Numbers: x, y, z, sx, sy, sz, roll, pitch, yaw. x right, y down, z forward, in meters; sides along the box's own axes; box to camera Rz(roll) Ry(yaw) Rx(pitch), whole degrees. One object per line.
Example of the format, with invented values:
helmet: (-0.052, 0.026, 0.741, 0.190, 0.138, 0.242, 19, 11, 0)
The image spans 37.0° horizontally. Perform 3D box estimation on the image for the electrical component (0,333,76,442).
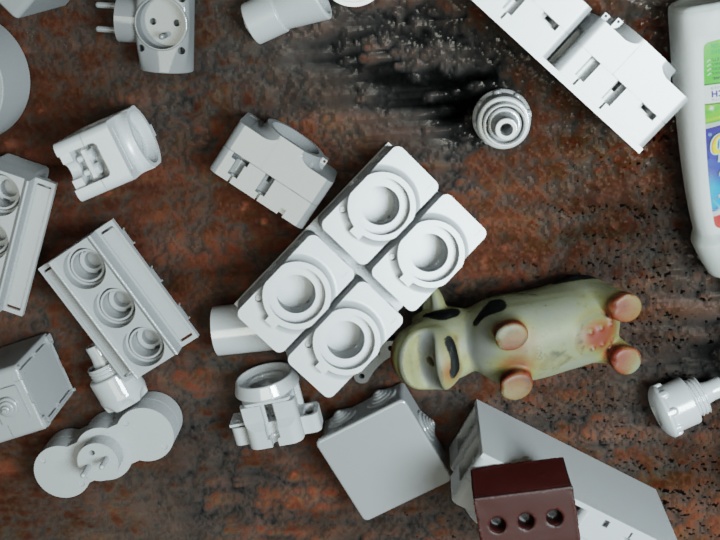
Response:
electrical component: (-0.299, 0.105, 0.931, 0.061, 0.096, 0.061, -18, 105, 9)

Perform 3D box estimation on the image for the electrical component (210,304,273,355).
electrical component: (-0.084, 0.048, 0.929, 0.081, 0.043, 0.043, -6, 107, 6)

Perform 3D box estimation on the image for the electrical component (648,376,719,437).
electrical component: (0.284, 0.112, 0.927, 0.062, 0.048, 0.048, -25, 104, 3)

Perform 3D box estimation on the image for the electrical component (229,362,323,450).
electrical component: (-0.077, 0.117, 0.943, 0.078, 0.058, 0.057, -11, 109, 7)

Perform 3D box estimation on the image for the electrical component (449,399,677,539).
electrical component: (0.170, 0.198, 0.928, 0.186, 0.105, 0.060, 27, 107, -5)

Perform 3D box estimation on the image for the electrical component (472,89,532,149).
electrical component: (0.114, -0.117, 0.856, 0.048, 0.062, 0.048, 1, 107, 3)

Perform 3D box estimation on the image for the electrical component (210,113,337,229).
electrical component: (-0.067, -0.085, 0.882, 0.089, 0.050, 0.055, 33, 106, -7)

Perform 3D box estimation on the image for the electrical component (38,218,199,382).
electrical component: (-0.202, 0.023, 0.917, 0.079, 0.063, 0.121, -32, 103, 12)

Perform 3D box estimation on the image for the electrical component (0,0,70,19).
electrical component: (-0.263, -0.251, 0.812, 0.056, 0.108, 0.109, -42, 101, 17)

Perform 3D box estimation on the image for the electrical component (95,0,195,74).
electrical component: (-0.172, -0.199, 0.856, 0.079, 0.044, 0.077, 4, 108, 2)

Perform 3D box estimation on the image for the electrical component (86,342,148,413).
electrical component: (-0.220, 0.091, 0.950, 0.043, 0.043, 0.062, -25, 104, 10)

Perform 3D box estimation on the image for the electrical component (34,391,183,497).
electrical component: (-0.228, 0.163, 0.957, 0.138, 0.073, 0.052, -25, 104, 10)

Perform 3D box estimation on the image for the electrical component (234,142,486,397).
electrical component: (0.000, 0.000, 0.877, 0.105, 0.060, 0.186, 43, 91, -10)

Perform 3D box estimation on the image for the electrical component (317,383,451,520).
electrical component: (0.022, 0.159, 0.954, 0.100, 0.048, 0.099, -28, 104, 11)

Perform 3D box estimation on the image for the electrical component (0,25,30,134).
electrical component: (-0.331, -0.153, 0.871, 0.108, 0.060, 0.108, 1, 108, 3)

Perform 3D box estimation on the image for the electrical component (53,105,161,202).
electrical component: (-0.198, -0.097, 0.866, 0.056, 0.089, 0.050, -22, 105, 10)

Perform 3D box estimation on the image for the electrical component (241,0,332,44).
electrical component: (-0.061, -0.206, 0.850, 0.065, 0.044, 0.044, -22, 105, 14)

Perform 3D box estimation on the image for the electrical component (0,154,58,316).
electrical component: (-0.303, -0.033, 0.906, 0.079, 0.063, 0.121, 19, 107, -3)

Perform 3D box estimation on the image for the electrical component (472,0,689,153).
electrical component: (0.156, -0.181, 0.811, 0.186, 0.105, 0.060, 40, 105, -9)
